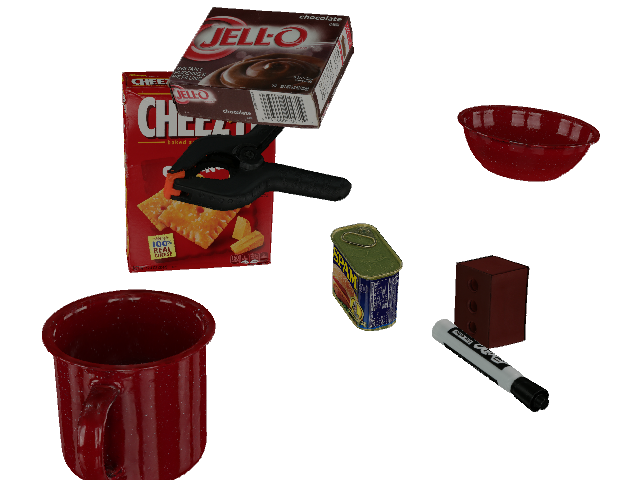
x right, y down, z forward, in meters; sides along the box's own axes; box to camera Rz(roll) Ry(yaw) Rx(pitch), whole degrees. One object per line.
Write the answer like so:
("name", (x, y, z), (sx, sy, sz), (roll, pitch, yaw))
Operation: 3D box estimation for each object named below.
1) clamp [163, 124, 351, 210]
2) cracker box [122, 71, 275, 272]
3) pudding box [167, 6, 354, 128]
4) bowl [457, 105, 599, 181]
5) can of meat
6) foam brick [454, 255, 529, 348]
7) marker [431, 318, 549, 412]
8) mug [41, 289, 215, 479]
("clamp", (-0.066, -0.078, 0.987), (0.171, 0.120, 0.039), (-7, -38, -23))
("cracker box", (-0.134, -0.075, 1.179), (0.164, 0.214, 0.072), (-2, 24, -13))
("pudding box", (-0.041, -0.126, 0.773), (0.114, 0.090, 0.039), (9, -39, 17))
("bowl", (0.234, -0.108, 1.223), (0.162, 0.055, 0.162), (5, 23, -2))
("can of meat", (0.051, 0.043, 1.229), (0.057, 0.084, 0.102), (-13, 37, -18))
("foam brick", (0.167, 0.060, 1.046), (0.051, 0.078, 0.053), (-11, 19, -34))
("marker", (0.128, 0.094, 0.805), (0.020, 0.020, 0.121), (0, 23, -35))
("mug", (-0.106, 0.088, 0.582), (0.093, 0.081, 0.117), (4, 23, 5))
